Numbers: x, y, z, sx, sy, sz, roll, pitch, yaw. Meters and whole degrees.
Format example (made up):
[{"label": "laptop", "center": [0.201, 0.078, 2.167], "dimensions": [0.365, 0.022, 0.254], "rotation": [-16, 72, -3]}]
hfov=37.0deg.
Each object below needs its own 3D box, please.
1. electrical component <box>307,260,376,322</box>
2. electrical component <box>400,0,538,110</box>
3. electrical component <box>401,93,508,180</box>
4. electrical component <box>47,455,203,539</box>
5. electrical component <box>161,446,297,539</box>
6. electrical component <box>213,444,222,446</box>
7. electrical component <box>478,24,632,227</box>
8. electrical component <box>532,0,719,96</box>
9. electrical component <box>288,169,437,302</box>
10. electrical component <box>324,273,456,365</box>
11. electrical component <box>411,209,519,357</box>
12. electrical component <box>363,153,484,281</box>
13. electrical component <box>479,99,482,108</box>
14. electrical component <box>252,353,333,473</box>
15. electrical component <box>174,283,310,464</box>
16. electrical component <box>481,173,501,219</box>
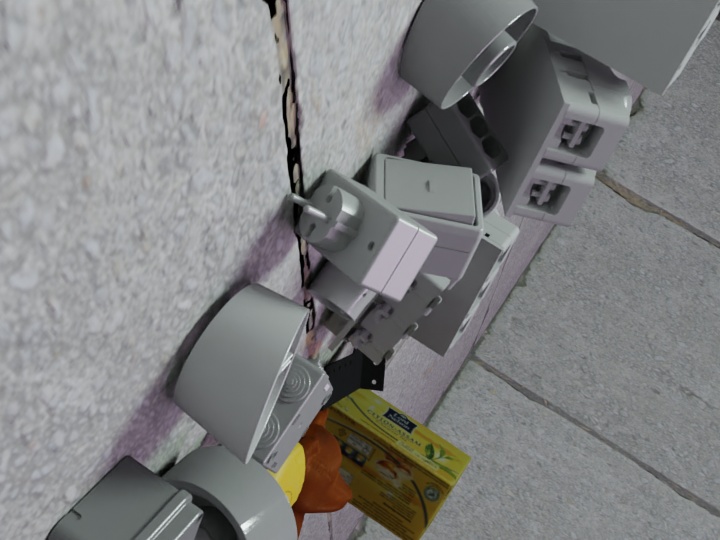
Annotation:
[{"label": "electrical component", "center": [0.000, 0.000, 0.834], "dimensions": [0.077, 0.043, 0.079], "rotation": [-56, 170, -9]}, {"label": "electrical component", "center": [0.067, -0.157, 0.704], "dimensions": [0.099, 0.064, 0.099], "rotation": [-44, 174, -6]}, {"label": "electrical component", "center": [0.059, -0.089, 0.813], "dimensions": [0.077, 0.065, 0.047], "rotation": [-30, -176, 29]}, {"label": "electrical component", "center": [-0.146, 0.179, 0.649], "dimensions": [0.078, 0.057, 0.113], "rotation": [-46, 164, -47]}, {"label": "electrical component", "center": [-0.104, 0.180, 0.722], "dimensions": [0.060, 0.108, 0.108], "rotation": [-27, 148, -58]}, {"label": "electrical component", "center": [-0.098, 0.160, 0.781], "dimensions": [0.044, 0.065, 0.044], "rotation": [-32, -177, 2]}, {"label": "electrical component", "center": [0.150, -0.134, 0.844], "dimensions": [0.186, 0.060, 0.105], "rotation": [-93, -160, -47]}, {"label": "electrical component", "center": [0.178, -0.205, 0.764], "dimensions": [0.062, 0.150, 0.089], "rotation": [-40, 159, -55]}, {"label": "electrical component", "center": [-0.011, -0.028, 0.653], "dimensions": [0.076, 0.083, 0.047], "rotation": [24, 100, -41]}, {"label": "electrical component", "center": [0.030, 0.023, 0.917], "dimensions": [0.078, 0.063, 0.121], "rotation": [-46, 175, -47]}, {"label": "electrical component", "center": [0.089, 0.000, 1.105], "dimensions": [0.062, 0.089, 0.150], "rotation": [-44, 162, -52]}, {"label": "electrical component", "center": [0.036, -0.042, 0.763], "dimensions": [0.061, 0.096, 0.061], "rotation": [111, -14, -45]}, {"label": "electrical component", "center": [0.133, -0.166, 0.973], "dimensions": [0.040, 0.040, 0.046], "rotation": [-47, 160, -44]}, {"label": "electrical component", "center": [-0.065, 0.108, 0.834], "dimensions": [0.099, 0.048, 0.099], "rotation": [-56, 169, -11]}, {"label": "electrical component", "center": [-0.066, 0.060, 0.654], "dimensions": [0.099, 0.064, 0.099], "rotation": [-55, 169, -16]}, {"label": "electrical component", "center": [0.097, -0.063, 0.911], "dimensions": [0.044, 0.044, 0.065], "rotation": [-59, 174, 4]}]
